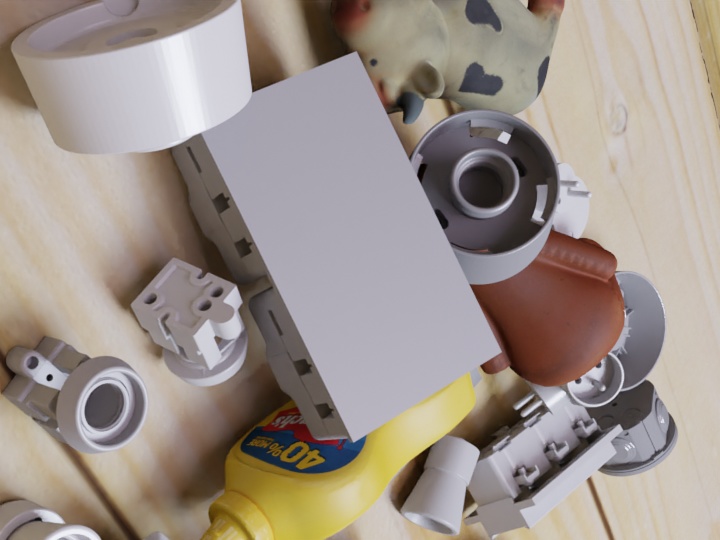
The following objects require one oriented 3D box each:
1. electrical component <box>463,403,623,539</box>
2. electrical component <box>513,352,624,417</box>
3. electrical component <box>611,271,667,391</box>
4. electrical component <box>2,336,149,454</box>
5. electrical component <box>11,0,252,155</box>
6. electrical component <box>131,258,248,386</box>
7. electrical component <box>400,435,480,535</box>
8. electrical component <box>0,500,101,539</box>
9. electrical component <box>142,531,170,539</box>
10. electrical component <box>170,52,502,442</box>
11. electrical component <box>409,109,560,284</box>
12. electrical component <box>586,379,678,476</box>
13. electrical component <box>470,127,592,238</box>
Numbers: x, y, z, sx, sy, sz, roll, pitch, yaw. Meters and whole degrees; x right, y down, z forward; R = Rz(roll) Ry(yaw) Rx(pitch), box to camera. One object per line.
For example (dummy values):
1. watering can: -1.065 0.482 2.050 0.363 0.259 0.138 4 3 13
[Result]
1. electrical component: 0.135 0.146 0.830 0.121 0.079 0.063 -27 86 -41
2. electrical component: 0.150 0.083 0.810 0.079 0.077 0.044 -38 102 -1
3. electrical component: 0.201 0.048 0.890 0.099 0.064 0.099 -9 103 -46
4. electrical component: -0.138 0.064 0.535 0.048 0.055 0.066 -58 132 -24
5. electrical component: -0.104 -0.091 0.514 0.108 0.108 0.060 -36 127 -38
6. electrical component: -0.088 0.031 0.582 0.048 0.066 0.055 -52 150 -28
7. electrical component: 0.061 0.152 0.774 0.044 0.044 0.065 44 60 -41
8. electrical component: -0.158 0.140 0.526 0.045 0.055 0.045 -9 103 -46
9. electrical component: -0.112 0.195 0.563 0.100 0.048 0.099 -35 127 1
10. electrical component: -0.016 -0.011 0.600 0.105 0.060 0.186 -27 93 -28
11. electrical component: 0.072 -0.045 0.649 0.064 0.099 0.099 91 16 -79
12. electrical component: 0.226 0.133 0.920 0.080 0.080 0.051 -48 122 -31
13. electrical component: 0.135 -0.062 0.795 0.138 0.074 0.052 29 75 -45
